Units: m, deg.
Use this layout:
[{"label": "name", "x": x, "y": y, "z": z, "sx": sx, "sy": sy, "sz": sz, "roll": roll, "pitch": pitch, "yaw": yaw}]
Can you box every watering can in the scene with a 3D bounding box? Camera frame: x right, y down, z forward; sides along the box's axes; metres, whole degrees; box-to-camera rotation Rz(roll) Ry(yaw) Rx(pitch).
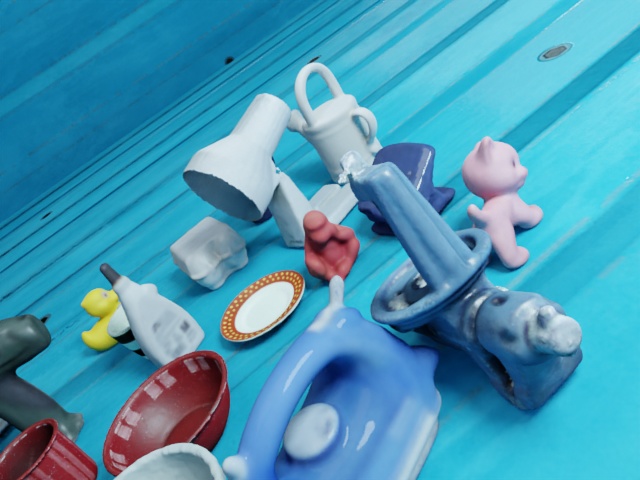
[{"label": "watering can", "x": 0.014, "y": -0.194, "z": 0.940, "sx": 0.172, "sy": 0.194, "sz": 0.101, "roll": -16, "pitch": 32, "yaw": 30}]

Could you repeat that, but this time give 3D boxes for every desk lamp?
[{"label": "desk lamp", "x": -0.066, "y": -0.088, "z": 0.831, "sx": 0.117, "sy": 0.214, "sz": 0.203, "roll": 2, "pitch": 44, "yaw": 49}]

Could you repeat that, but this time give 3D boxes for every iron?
[{"label": "iron", "x": -0.009, "y": 0.157, "z": 0.445, "sx": 0.118, "sy": 0.142, "sz": 0.259, "roll": -4, "pitch": 39, "yaw": 44}]

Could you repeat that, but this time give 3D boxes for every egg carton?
[{"label": "egg carton", "x": -0.181, "y": 0.020, "z": 0.938, "sx": 0.107, "sy": 0.069, "sz": 0.149, "roll": -42, "pitch": 28, "yaw": -16}]

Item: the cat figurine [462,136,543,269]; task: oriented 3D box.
[{"label": "cat figurine", "x": 0.181, "y": -0.050, "z": 0.606, "sx": 0.067, "sy": 0.118, "sz": 0.128, "roll": -8, "pitch": 36, "yaw": 40}]

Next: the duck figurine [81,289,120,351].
[{"label": "duck figurine", "x": -0.354, "y": 0.122, "z": 0.940, "sx": 0.105, "sy": 0.086, "sz": 0.077, "roll": -47, "pitch": 30, "yaw": -24}]

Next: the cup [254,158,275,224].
[{"label": "cup", "x": -0.110, "y": -0.086, "z": 1.007, "sx": 0.118, "sy": 0.095, "sz": 0.091, "roll": -43, "pitch": 29, "yaw": -19}]

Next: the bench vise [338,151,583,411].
[{"label": "bench vise", "x": 0.110, "y": 0.017, "z": 0.459, "sx": 0.206, "sy": 0.220, "sz": 0.122, "roll": 0, "pitch": 42, "yaw": 48}]

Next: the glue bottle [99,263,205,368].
[{"label": "glue bottle", "x": -0.227, "y": 0.094, "z": 0.751, "sx": 0.037, "sy": 0.173, "sz": 0.078, "roll": -6, "pitch": 38, "yaw": 42}]

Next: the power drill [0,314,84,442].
[{"label": "power drill", "x": -0.422, "y": 0.212, "z": 0.730, "sx": 0.230, "sy": 0.209, "sz": 0.075, "roll": -40, "pitch": 28, "yaw": -13}]

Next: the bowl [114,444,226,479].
[{"label": "bowl", "x": -0.133, "y": 0.263, "z": 0.479, "sx": 0.167, "sy": 0.075, "sz": 0.167, "roll": -26, "pitch": 28, "yaw": 15}]

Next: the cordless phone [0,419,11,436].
[{"label": "cordless phone", "x": -0.553, "y": 0.233, "z": 0.863, "sx": 0.093, "sy": 0.185, "sz": 0.148, "roll": -2, "pitch": 40, "yaw": 45}]

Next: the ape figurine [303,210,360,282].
[{"label": "ape figurine", "x": 0.007, "y": 0.003, "z": 0.737, "sx": 0.078, "sy": 0.092, "sz": 0.076, "roll": -33, "pitch": 27, "yaw": 1}]

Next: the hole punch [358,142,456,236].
[{"label": "hole punch", "x": 0.105, "y": -0.065, "z": 0.744, "sx": 0.108, "sy": 0.091, "sz": 0.101, "roll": 6, "pitch": 46, "yaw": 51}]
